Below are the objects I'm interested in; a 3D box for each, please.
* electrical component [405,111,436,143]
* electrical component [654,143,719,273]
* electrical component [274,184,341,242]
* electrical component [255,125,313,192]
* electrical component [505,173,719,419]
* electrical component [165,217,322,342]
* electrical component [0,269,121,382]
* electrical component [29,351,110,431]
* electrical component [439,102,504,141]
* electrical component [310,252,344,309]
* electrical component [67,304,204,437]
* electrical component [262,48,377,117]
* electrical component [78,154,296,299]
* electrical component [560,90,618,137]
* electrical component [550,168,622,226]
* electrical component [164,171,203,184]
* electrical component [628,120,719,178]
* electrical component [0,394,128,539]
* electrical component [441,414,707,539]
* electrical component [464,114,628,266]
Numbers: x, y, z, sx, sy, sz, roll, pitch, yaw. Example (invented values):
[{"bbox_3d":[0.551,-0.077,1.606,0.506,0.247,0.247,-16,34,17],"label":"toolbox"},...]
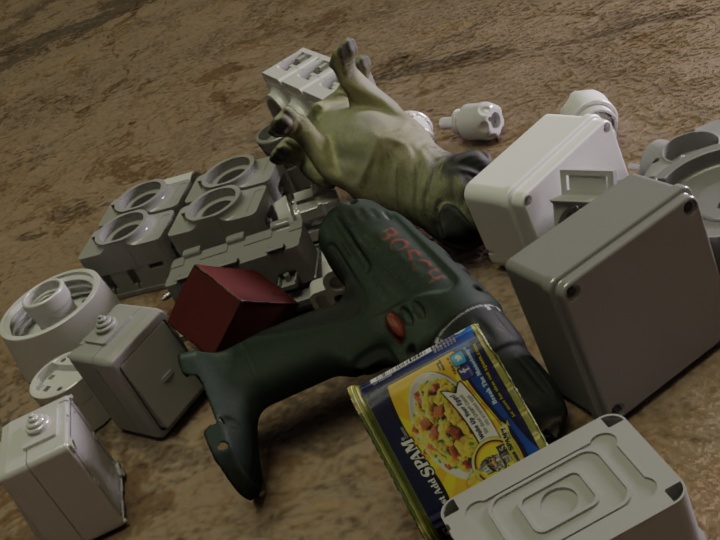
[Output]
[{"bbox_3d":[0.049,-0.113,0.985,0.048,0.048,0.062,-22,38,5],"label":"electrical component"},{"bbox_3d":[0.246,-0.031,0.701,0.108,0.060,0.108,-18,32,12],"label":"electrical component"},{"bbox_3d":[-0.044,-0.048,0.951,0.055,0.048,0.066,-18,31,-3],"label":"electrical component"},{"bbox_3d":[-0.068,-0.108,1.039,0.044,0.065,0.044,-18,32,12],"label":"electrical component"},{"bbox_3d":[0.158,0.016,0.647,0.109,0.108,0.056,-34,29,-14],"label":"electrical component"},{"bbox_3d":[-0.092,0.007,0.883,0.121,0.063,0.078,-17,32,14],"label":"electrical component"},{"bbox_3d":[-0.268,0.043,0.957,0.108,0.060,0.108,-18,31,12],"label":"electrical component"},{"bbox_3d":[-0.226,0.099,0.855,0.055,0.047,0.055,-18,31,12],"label":"electrical component"},{"bbox_3d":[0.100,-0.136,0.992,0.061,0.035,0.035,4,41,43],"label":"electrical component"},{"bbox_3d":[0.000,0.000,0.835,0.078,0.058,0.057,-19,34,10],"label":"electrical component"},{"bbox_3d":[-0.166,0.071,0.807,0.061,0.096,0.061,4,43,40],"label":"electrical component"},{"bbox_3d":[-0.033,-0.154,1.061,0.062,0.089,0.150,-34,32,-14],"label":"electrical component"},{"bbox_3d":[-0.161,-0.043,1.011,0.186,0.060,0.105,-13,33,20],"label":"electrical component"},{"bbox_3d":[0.194,-0.122,0.894,0.043,0.043,0.062,-23,32,4],"label":"electrical component"},{"bbox_3d":[0.169,-0.034,0.754,0.042,0.081,0.064,7,21,42],"label":"electrical component"},{"bbox_3d":[-0.197,-0.070,1.096,0.081,0.043,0.043,-13,33,20],"label":"electrical component"},{"bbox_3d":[0.234,-0.076,0.793,0.077,0.044,0.079,-38,33,-20],"label":"electrical component"},{"bbox_3d":[-0.210,0.137,0.737,0.061,0.096,0.061,-25,31,0],"label":"electrical component"},{"bbox_3d":[0.109,0.136,0.549,0.113,0.057,0.078,-28,31,-4],"label":"electrical component"},{"bbox_3d":[0.143,-0.057,0.800,0.113,0.078,0.057,-41,32,-25],"label":"electrical component"}]
